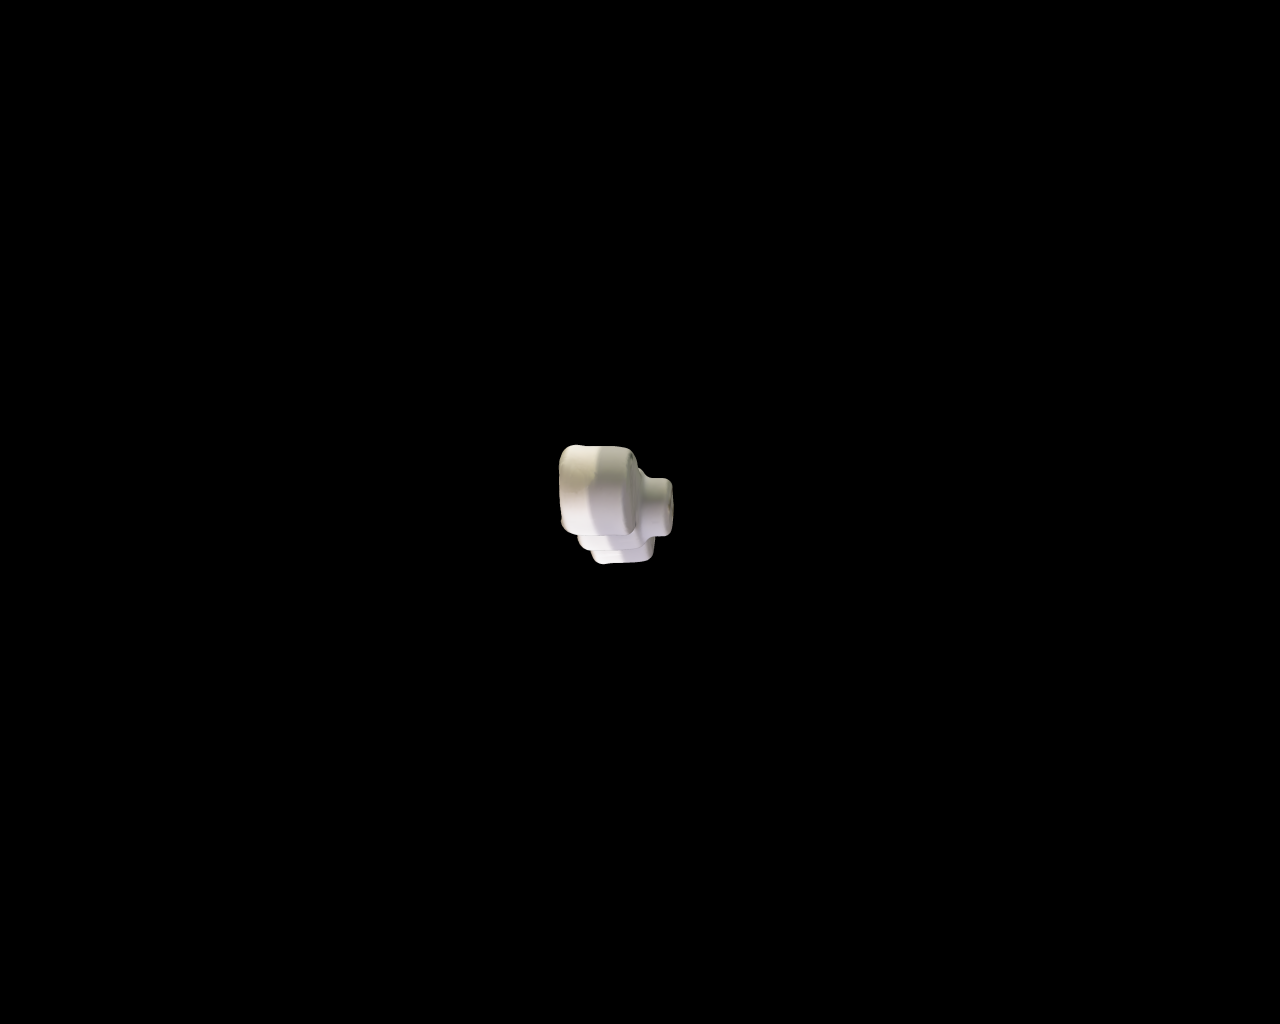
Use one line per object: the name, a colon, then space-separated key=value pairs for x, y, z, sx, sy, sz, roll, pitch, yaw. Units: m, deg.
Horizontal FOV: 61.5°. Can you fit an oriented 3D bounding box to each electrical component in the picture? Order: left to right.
electrical component: x=0.001 y=-0.003 z=0.650 sx=0.074 sy=0.052 sz=0.138 roll=-2 pitch=-13 yaw=7
